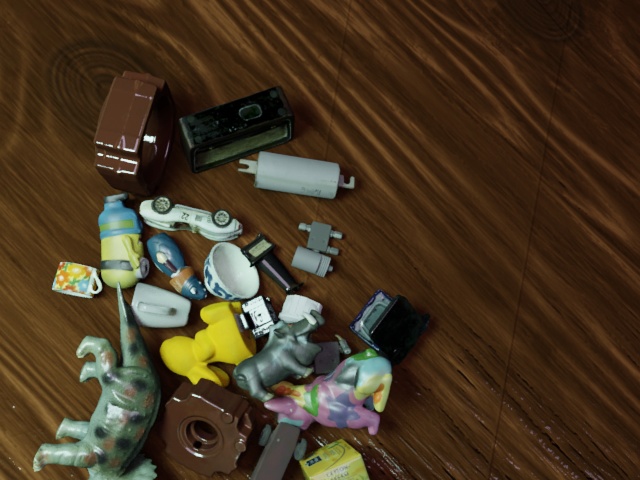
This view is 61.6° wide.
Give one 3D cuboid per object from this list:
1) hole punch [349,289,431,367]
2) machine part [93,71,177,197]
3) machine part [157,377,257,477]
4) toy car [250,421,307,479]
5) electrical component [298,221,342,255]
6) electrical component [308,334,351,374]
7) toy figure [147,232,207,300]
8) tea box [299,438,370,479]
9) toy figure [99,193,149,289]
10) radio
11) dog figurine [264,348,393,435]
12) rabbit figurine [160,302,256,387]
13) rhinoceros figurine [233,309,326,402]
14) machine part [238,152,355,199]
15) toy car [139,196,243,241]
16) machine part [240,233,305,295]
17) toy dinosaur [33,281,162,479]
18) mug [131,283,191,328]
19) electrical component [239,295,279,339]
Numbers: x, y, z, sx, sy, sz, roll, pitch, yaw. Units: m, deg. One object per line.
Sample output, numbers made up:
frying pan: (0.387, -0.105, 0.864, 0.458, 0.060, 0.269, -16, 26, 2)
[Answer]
hole punch: (0.136, 0.172, 1.077, 0.142, 0.092, 0.115, -50, 117, -18)
machine part: (-0.346, -0.196, 1.015, 0.087, 0.201, 0.201, 13, 77, -4)
machine part: (-0.202, 0.334, 0.950, 0.180, 0.056, 0.179, 5, 109, 13)
toy car: (-0.095, 0.427, 0.979, 0.089, 0.053, 0.202, 23, 88, -4)
electrical component: (-0.002, -0.003, 1.117, 0.094, 0.021, 0.063, 15, 76, -5)
electrical component: (0.009, 0.225, 1.056, 0.102, 0.045, 0.078, 3, 76, -8)
toy figure: (-0.275, 0.057, 1.042, 0.064, 0.058, 0.154, -30, 81, -47)
tea box: (0.024, 0.413, 0.952, 0.098, 0.169, 0.068, -18, 83, -13)
toy figure: (-0.382, 0.003, 1.030, 0.089, 0.082, 0.180, -14, 87, 7)
radio: (-0.166, -0.221, 1.085, 0.230, 0.131, 0.073, -23, 80, -13)
dog figurine: (0.010, 0.278, 0.996, 0.219, 0.108, 0.191, 9, 112, -5)
rabbit figurine: (-0.210, 0.206, 1.008, 0.173, 0.122, 0.162, -18, 90, 2)
rhinoceros figurine: (-0.064, 0.203, 0.959, 0.190, 0.073, 0.112, -37, 83, -13)
machine part: (-0.047, -0.133, 1.111, 0.243, 0.079, 0.079, 9, 76, -7)
toy car: (-0.252, -0.038, 1.060, 0.202, 0.073, 0.056, 13, 73, -5)
machine part: (-0.093, 0.052, 1.071, 0.139, 0.039, 0.084, 44, 40, 0)
toy dinosaur: (-0.339, 0.290, 0.913, 0.192, 0.131, 0.404, 19, 84, -7)
mug: (-0.296, 0.126, 1.005, 0.107, 0.109, 0.081, 12, 77, -17)
electrical component: (-0.114, 0.144, 1.014, 0.048, 0.119, 0.075, -26, 76, 1)
